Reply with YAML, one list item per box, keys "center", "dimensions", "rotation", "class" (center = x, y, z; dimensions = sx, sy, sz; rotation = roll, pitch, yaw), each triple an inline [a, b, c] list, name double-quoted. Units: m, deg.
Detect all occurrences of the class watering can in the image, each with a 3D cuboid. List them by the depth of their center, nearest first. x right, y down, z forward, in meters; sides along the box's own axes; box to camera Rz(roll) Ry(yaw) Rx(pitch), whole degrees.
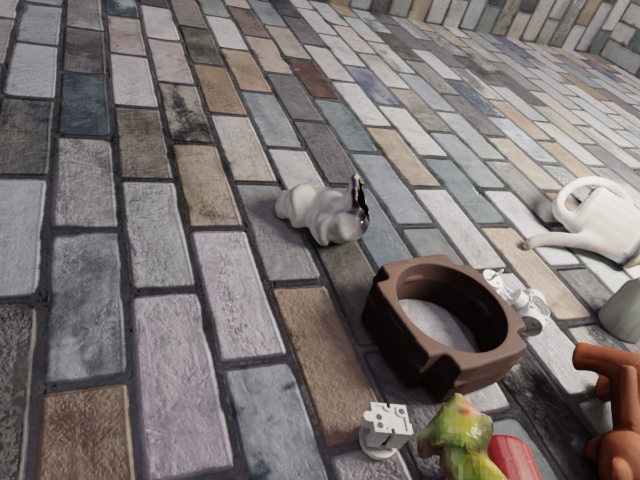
- center: [0.599, -0.020, 1.118]
  dimensions: [0.227, 0.101, 0.353]
  rotation: [40, 56, 21]
  class: "watering can"

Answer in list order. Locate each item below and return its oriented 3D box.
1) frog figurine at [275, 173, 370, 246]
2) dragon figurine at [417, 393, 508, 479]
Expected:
- center: [0.003, -0.046, 0.907]
  dimensions: [0.159, 0.120, 0.141]
  rotation: [-15, 45, 14]
  class: "frog figurine"
- center: [0.158, 0.344, 0.441]
  dimensions: [0.242, 0.120, 0.419]
  rotation: [-4, 63, 15]
  class: "dragon figurine"
